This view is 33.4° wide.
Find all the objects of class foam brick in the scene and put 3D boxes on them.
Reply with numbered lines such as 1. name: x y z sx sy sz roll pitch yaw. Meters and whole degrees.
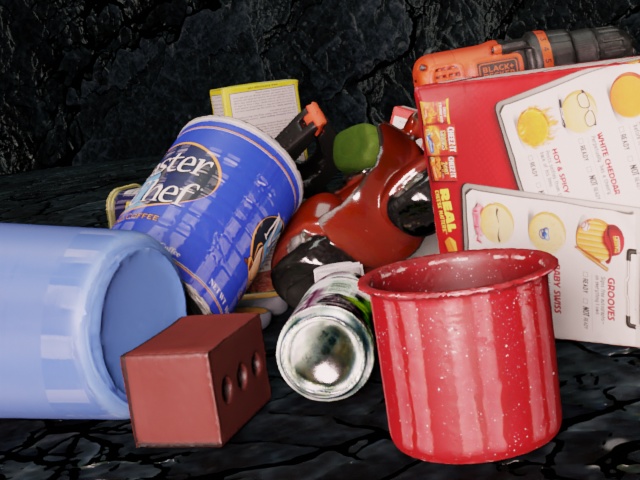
1. foam brick: -0.065 0.075 0.577 0.051 0.053 0.078 -5 11 18

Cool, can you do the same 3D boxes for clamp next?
1. clamp: -0.018 -0.058 1.086 0.164 0.036 0.210 -9 -34 -30

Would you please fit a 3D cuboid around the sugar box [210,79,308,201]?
1. sugar box: -0.060 -0.084 1.172 0.093 0.176 0.048 -11 12 -24

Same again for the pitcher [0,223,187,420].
1. pitcher: -0.203 0.051 0.662 0.243 0.145 0.149 0 24 25

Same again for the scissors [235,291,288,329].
1. scissors: -0.120 0.065 0.804 0.201 0.016 0.096 -10 9 -9

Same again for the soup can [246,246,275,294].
1. soup can: -0.053 -0.003 0.896 0.068 0.102 0.068 -8 9 1

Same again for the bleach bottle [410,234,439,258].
1. bleach bottle: -0.006 0.001 0.960 0.251 0.068 0.102 -2 9 45

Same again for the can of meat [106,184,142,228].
1. can of meat: -0.138 0.000 0.958 0.084 0.102 0.057 0 12 32

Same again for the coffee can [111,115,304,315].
1. coffee can: -0.086 -0.004 0.741 0.103 0.102 0.140 -2 43 35

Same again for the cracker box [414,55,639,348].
1. cracker box: 0.167 -0.024 0.634 0.071 0.164 0.214 -19 14 -42

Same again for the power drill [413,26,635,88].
1. power drill: 0.179 -0.079 0.892 0.184 0.187 0.057 -10 7 1

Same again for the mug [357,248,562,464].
1. mug: 0.064 0.052 0.509 0.093 0.081 0.117 -12 10 -20

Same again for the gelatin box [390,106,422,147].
1. gelatin box: 0.092 -0.067 0.947 0.073 0.089 0.030 18 14 18
